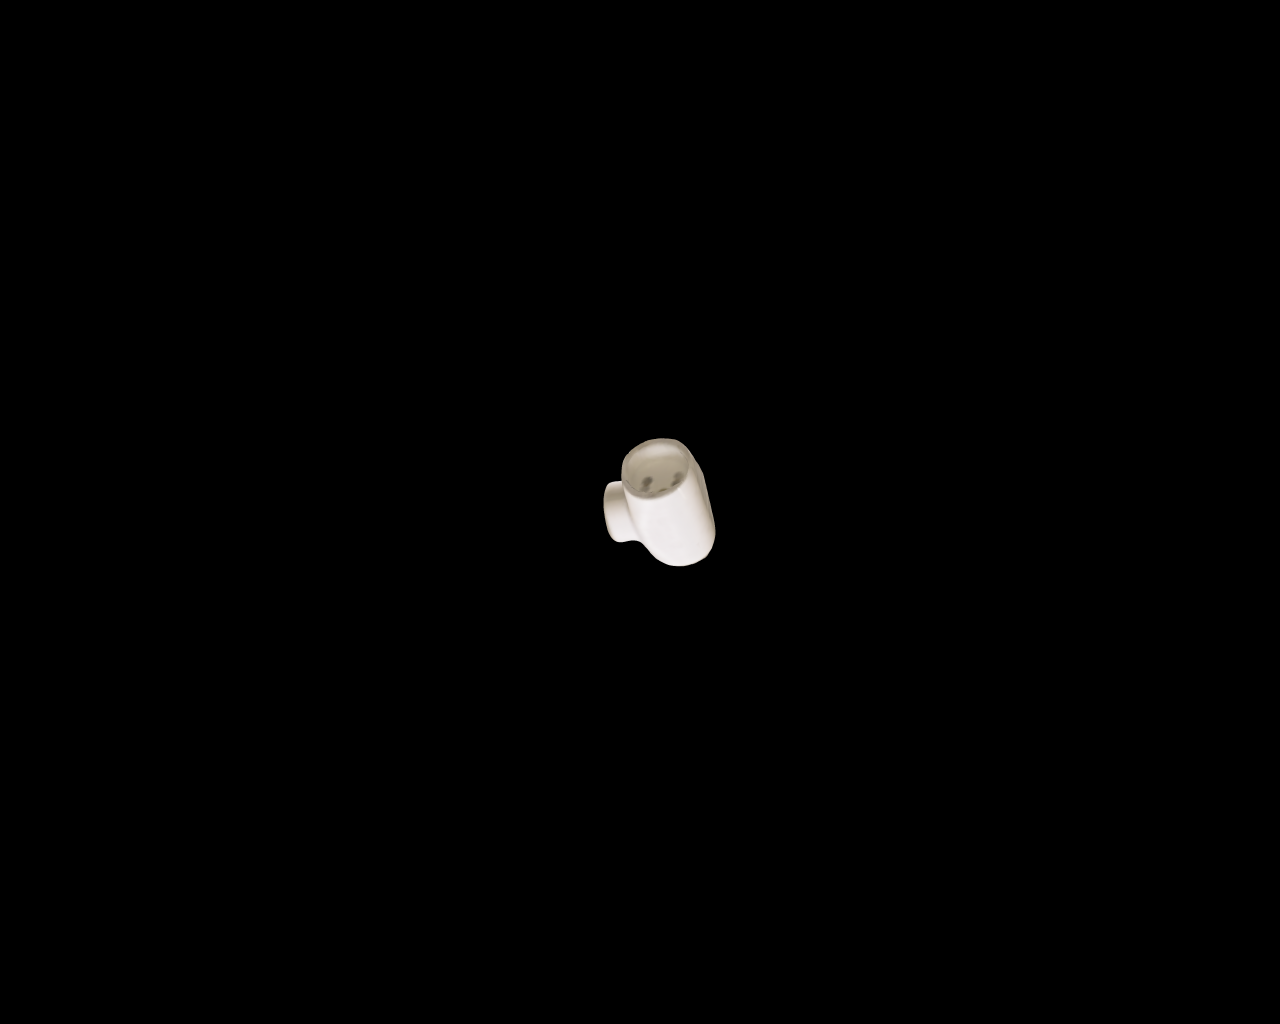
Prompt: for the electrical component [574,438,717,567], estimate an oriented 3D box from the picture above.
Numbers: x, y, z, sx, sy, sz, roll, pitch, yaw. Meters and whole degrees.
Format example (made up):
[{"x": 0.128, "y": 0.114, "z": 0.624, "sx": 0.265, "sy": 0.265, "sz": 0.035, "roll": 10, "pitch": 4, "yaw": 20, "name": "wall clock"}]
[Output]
[{"x": 0.001, "y": -0.003, "z": 0.650, "sx": 0.079, "sy": 0.044, "sz": 0.077, "roll": -8, "pitch": -35, "yaw": 11, "name": "electrical component"}]
